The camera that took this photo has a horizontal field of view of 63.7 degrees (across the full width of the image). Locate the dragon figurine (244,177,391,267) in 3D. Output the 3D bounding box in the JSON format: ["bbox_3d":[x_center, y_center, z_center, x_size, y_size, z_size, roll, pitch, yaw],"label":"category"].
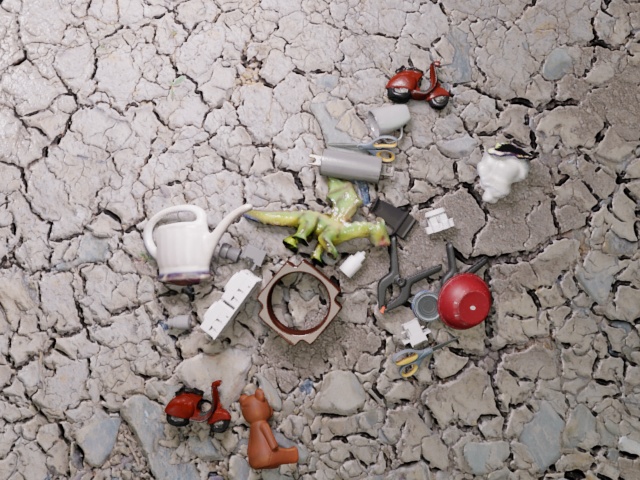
[{"bbox_3d":[0.004,-0.072,1.437,0.413,0.120,0.246,30,70,16],"label":"dragon figurine"}]

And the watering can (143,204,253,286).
[{"bbox_3d":[-0.338,0.010,1.410,0.347,0.104,0.225,-6,85,19],"label":"watering can"}]

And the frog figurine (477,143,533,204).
[{"bbox_3d":[0.504,-0.182,1.426,0.137,0.125,0.156,1,123,-6],"label":"frog figurine"}]
